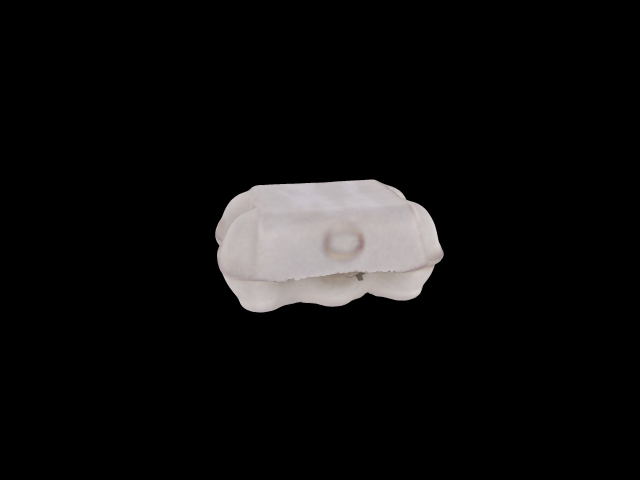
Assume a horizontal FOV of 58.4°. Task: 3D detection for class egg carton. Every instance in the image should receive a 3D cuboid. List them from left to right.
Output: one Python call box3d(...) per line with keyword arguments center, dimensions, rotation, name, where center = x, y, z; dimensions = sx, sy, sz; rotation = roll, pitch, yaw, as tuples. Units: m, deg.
box3d(center=(0.004, 0.001, 0.400), dimensions=(0.150, 0.069, 0.107), rotation=(-4, 19, -12), name="egg carton")
